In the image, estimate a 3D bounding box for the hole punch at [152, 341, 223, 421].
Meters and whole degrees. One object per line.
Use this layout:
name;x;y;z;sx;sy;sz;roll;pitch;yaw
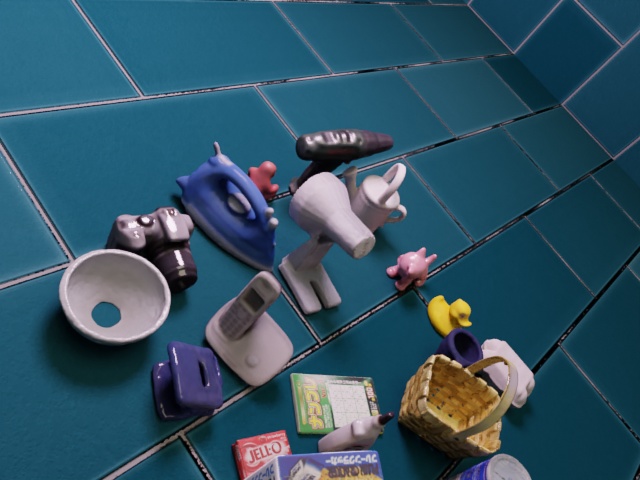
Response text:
hole punch;-0.198;0.215;0.891;0.101;0.091;0.108;3;54;-34

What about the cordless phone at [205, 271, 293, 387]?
cordless phone;-0.098;0.145;0.953;0.147;0.184;0.094;44;42;4

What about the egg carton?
egg carton;0.409;0.298;1.282;0.150;0.069;0.107;50;43;10

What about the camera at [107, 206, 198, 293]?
camera;-0.274;0.018;0.994;0.144;0.100;0.136;-7;60;-40

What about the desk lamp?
desk lamp;0.010;0.004;1.130;0.118;0.213;0.203;-13;64;-42

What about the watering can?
watering can;0.127;-0.104;1.321;0.173;0.193;0.101;15;48;-26

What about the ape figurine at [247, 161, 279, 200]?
ape figurine;-0.123;-0.133;1.239;0.077;0.092;0.076;51;43;11

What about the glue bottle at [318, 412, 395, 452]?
glue bottle;0.068;0.317;0.939;0.078;0.173;0.037;9;50;-30

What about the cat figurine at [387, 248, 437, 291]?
cat figurine;0.217;0.059;1.307;0.128;0.117;0.067;-12;63;-42

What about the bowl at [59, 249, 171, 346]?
bowl;-0.327;0.101;0.905;0.168;0.074;0.167;20;46;-22

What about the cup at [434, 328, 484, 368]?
cup;0.277;0.254;1.203;0.092;0.094;0.118;39;42;-1

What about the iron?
iron;-0.154;-0.065;1.122;0.258;0.141;0.119;46;42;6

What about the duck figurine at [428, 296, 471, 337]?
duck figurine;0.301;0.166;1.302;0.078;0.086;0.104;-13;64;-42

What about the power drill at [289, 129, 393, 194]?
power drill;0.030;-0.174;1.298;0.230;0.208;0.075;-1;56;-37
